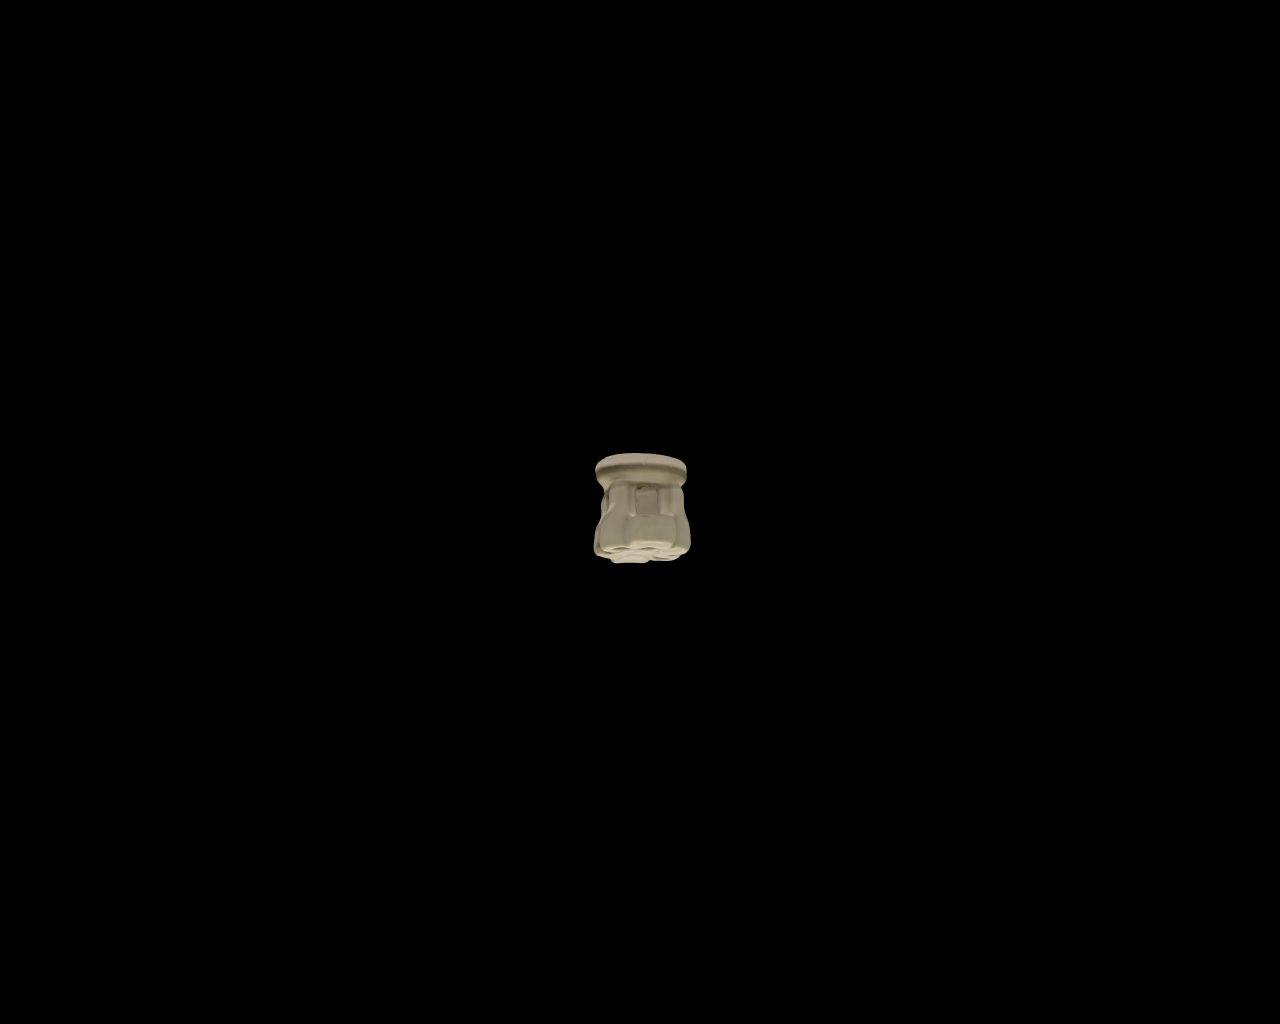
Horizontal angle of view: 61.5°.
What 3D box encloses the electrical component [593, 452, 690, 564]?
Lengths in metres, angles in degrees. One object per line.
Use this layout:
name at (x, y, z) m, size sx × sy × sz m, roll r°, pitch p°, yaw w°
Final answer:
electrical component at (0.001, -0.003, 0.650) m, size 0.058 × 0.057 × 0.078 m, roll 2°, pitch -12°, yaw -11°
